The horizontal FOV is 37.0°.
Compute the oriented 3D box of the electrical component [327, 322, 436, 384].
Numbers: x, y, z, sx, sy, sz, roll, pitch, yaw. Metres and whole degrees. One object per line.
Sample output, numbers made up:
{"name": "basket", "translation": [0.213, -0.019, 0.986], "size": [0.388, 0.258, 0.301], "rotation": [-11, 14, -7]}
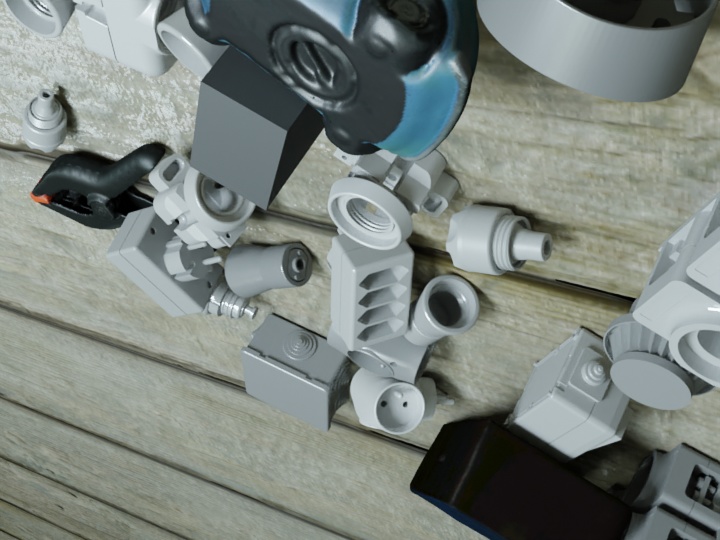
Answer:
{"name": "electrical component", "translation": [0.018, 0.063, 0.867], "size": [0.077, 0.044, 0.079], "rotation": [24, 159, 13]}

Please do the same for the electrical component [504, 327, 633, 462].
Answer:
{"name": "electrical component", "translation": [0.156, 0.089, 0.758], "size": [0.061, 0.061, 0.096], "rotation": [32, 151, -1]}

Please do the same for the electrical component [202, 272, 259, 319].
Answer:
{"name": "electrical component", "translation": [-0.126, 0.021, 0.945], "size": [0.078, 0.040, 0.040], "rotation": [25, 151, 10]}

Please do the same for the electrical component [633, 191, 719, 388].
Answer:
{"name": "electrical component", "translation": [0.240, 0.035, 0.519], "size": [0.186, 0.060, 0.105], "rotation": [31, 151, 1]}

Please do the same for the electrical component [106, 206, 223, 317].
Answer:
{"name": "electrical component", "translation": [-0.142, -0.009, 0.853], "size": [0.076, 0.047, 0.083], "rotation": [-11, 134, 38]}

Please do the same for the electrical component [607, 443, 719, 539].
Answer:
{"name": "electrical component", "translation": [0.221, 0.219, 0.851], "size": [0.060, 0.105, 0.186], "rotation": [28, 151, 6]}

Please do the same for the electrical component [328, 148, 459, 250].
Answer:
{"name": "electrical component", "translation": [0.015, -0.051, 0.680], "size": [0.078, 0.057, 0.058], "rotation": [33, 151, -3]}

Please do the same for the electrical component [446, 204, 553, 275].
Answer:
{"name": "electrical component", "translation": [0.089, -0.018, 0.675], "size": [0.062, 0.043, 0.043], "rotation": [9, 144, 33]}

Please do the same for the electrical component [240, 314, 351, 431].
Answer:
{"name": "electrical component", "translation": [-0.057, 0.093, 0.980], "size": [0.100, 0.048, 0.099], "rotation": [24, 151, 13]}

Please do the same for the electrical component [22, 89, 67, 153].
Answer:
{"name": "electrical component", "translation": [-0.248, -0.121, 0.848], "size": [0.035, 0.035, 0.061], "rotation": [32, 149, 0]}

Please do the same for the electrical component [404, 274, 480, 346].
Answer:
{"name": "electrical component", "translation": [0.055, 0.033, 0.789], "size": [0.044, 0.044, 0.065], "rotation": [35, 156, -6]}

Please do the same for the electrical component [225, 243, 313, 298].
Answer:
{"name": "electrical component", "translation": [-0.070, -0.002, 0.856], "size": [0.065, 0.044, 0.044], "rotation": [-6, 134, 41]}

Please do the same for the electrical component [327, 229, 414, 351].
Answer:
{"name": "electrical component", "translation": [0.000, 0.000, 0.778], "size": [0.083, 0.047, 0.075], "rotation": [93, 154, -44]}

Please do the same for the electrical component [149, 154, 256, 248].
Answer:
{"name": "electrical component", "translation": [-0.112, -0.054, 0.796], "size": [0.078, 0.058, 0.057], "rotation": [48, 149, -19]}

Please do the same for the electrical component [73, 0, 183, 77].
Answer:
{"name": "electrical component", "translation": [-0.132, -0.166, 0.645], "size": [0.059, 0.053, 0.095], "rotation": [24, 151, 13]}

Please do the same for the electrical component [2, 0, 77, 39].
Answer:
{"name": "electrical component", "translation": [-0.183, -0.180, 0.660], "size": [0.044, 0.065, 0.044], "rotation": [24, 150, 14]}

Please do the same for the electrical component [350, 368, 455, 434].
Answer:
{"name": "electrical component", "translation": [0.040, 0.108, 0.907], "size": [0.079, 0.044, 0.077], "rotation": [4, -174, -16]}

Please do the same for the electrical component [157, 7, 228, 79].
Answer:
{"name": "electrical component", "translation": [-0.077, -0.145, 0.612], "size": [0.044, 0.065, 0.044], "rotation": [39, 168, 10]}

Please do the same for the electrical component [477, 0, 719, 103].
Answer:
{"name": "electrical component", "translation": [0.102, -0.115, 0.460], "size": [0.099, 0.099, 0.064], "rotation": [28, 145, 8]}
